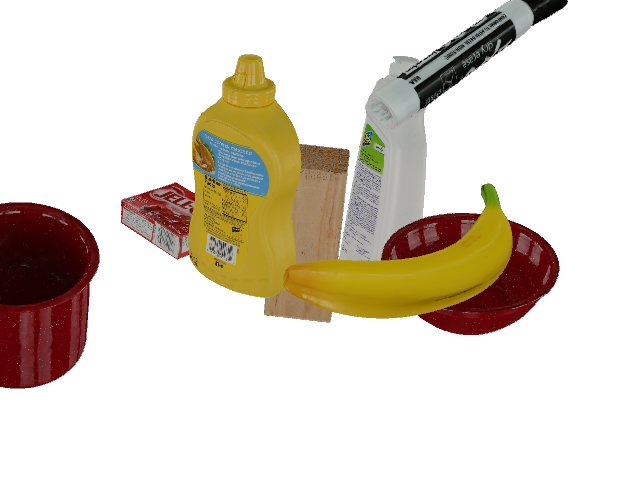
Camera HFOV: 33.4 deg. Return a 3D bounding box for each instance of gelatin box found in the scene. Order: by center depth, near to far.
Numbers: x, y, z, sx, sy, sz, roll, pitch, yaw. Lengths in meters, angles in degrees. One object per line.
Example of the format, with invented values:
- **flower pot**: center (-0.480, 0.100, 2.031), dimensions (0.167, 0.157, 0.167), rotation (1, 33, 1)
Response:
- **gelatin box**: center (-0.143, -0.022, 1.060), dimensions (0.089, 0.030, 0.073), rotation (30, 35, 32)

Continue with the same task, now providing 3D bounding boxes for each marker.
- **marker**: center (0.072, -0.090, 0.494), dimensions (0.121, 0.020, 0.020), rotation (-37, 16, -22)

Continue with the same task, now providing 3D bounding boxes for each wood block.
- **wood block**: center (-0.018, -0.011, 1.367), dimensions (0.090, 0.206, 0.090), rotation (6, 25, 1)

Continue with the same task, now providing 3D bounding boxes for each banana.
- **banana**: center (0.067, 0.018, 0.710), dimensions (0.197, 0.037, 0.070), rotation (-21, 52, -36)

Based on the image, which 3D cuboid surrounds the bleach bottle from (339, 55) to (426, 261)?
- **bleach bottle**: center (0.078, -0.071, 1.157), dimensions (0.068, 0.251, 0.103), rotation (-4, 23, -29)

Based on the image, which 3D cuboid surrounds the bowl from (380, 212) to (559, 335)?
- **bowl**: center (0.136, 0.038, 0.987), dimensions (0.162, 0.055, 0.162), rotation (-1, 34, 0)

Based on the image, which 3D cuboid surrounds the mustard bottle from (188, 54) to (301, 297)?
- **mustard bottle**: center (-0.060, -0.055, 0.853), dimensions (0.096, 0.192, 0.058), rotation (25, 35, 32)

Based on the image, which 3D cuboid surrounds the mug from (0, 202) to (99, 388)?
- **mug**: center (-0.193, 0.042, 0.650), dimensions (0.093, 0.082, 0.117), rotation (36, 47, 23)
